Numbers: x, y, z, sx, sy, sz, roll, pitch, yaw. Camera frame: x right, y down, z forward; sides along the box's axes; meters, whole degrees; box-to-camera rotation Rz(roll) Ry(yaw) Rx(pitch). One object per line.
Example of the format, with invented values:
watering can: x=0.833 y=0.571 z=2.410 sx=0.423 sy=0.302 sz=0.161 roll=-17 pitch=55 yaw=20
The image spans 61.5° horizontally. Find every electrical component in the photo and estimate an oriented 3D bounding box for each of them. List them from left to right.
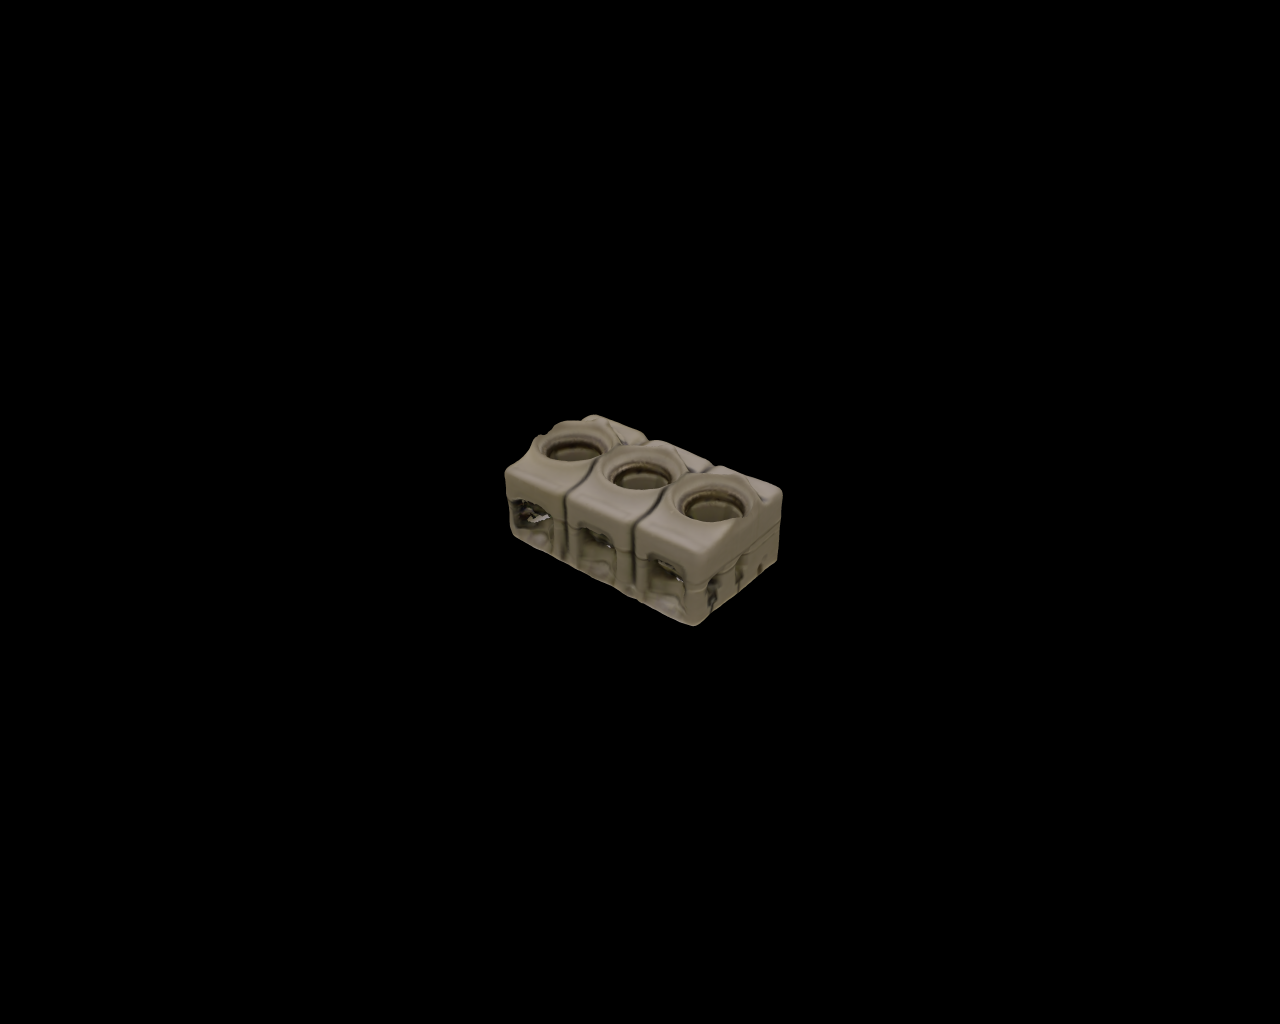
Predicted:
electrical component: x=0.001 y=-0.003 z=0.650 sx=0.150 sy=0.061 sz=0.090 roll=24 pitch=41 yaw=31
